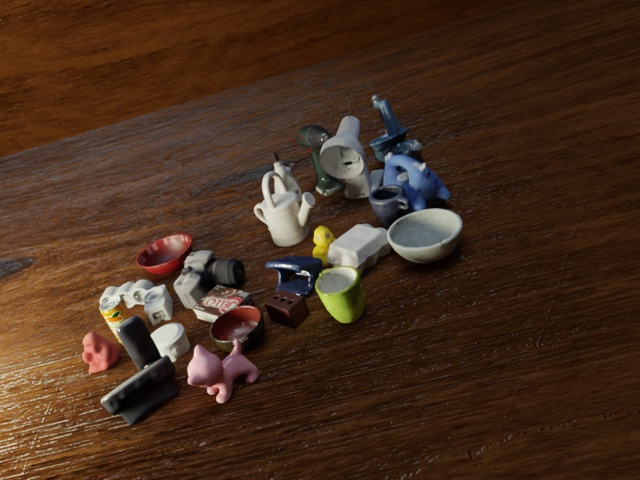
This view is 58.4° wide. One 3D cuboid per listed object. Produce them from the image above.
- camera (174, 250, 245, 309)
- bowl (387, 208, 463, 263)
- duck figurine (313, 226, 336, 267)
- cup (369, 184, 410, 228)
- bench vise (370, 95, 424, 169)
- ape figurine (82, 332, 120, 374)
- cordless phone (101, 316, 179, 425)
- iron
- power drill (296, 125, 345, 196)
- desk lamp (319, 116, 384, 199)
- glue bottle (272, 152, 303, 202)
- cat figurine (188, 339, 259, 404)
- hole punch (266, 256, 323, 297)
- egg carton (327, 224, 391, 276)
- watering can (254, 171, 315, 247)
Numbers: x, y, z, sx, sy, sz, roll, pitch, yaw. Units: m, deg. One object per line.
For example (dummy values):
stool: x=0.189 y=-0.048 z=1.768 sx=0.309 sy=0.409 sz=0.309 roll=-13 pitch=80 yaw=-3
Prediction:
camera: x=-0.262 y=0.083 z=1.383 sx=0.136 sy=0.101 sz=0.143 roll=-5 pitch=32 yaw=23
bowl: x=0.238 y=0.002 z=1.271 sx=0.167 sy=0.075 sz=0.167 roll=-13 pitch=30 yaw=8
duck figurine: x=0.013 y=0.005 z=1.378 sx=0.077 sy=0.086 sz=0.104 roll=-15 pitch=30 yaw=5
cup: x=0.183 y=-0.075 z=1.410 sx=0.092 sy=0.095 sz=0.117 roll=-36 pitch=34 yaw=-28
bench vise: x=0.225 y=-0.313 z=1.660 sx=0.206 sy=0.220 sz=0.122 roll=13 pitch=42 yaw=42
ape figurine: x=-0.485 y=0.240 z=1.249 sx=0.076 sy=0.092 sz=0.077 roll=-37 pitch=35 yaw=-30
cordless phone: x=-0.363 y=0.241 z=1.087 sx=0.148 sy=0.185 sz=0.093 roll=-36 pitch=34 yaw=-28
iron: x=0.221 y=-0.165 z=1.492 sx=0.119 sy=0.142 sz=0.257 roll=-27 pitch=31 yaw=-15
power drill: x=0.004 y=-0.241 z=1.673 sx=0.076 sy=0.209 sz=0.229 roll=-26 pitch=30 yaw=-13
desk lamp: x=0.089 y=-0.221 z=1.586 sx=0.117 sy=0.214 sz=0.203 roll=-5 pitch=32 yaw=22
glue bottle: x=-0.105 y=-0.176 z=1.659 sx=0.078 sy=0.173 sz=0.037 roll=-34 pitch=33 yaw=-26
cat figurine: x=-0.190 y=0.237 z=1.067 sx=0.128 sy=0.118 sz=0.067 roll=-35 pitch=33 yaw=-27
hole punch: x=-0.056 y=0.065 z=1.309 sx=0.108 sy=0.091 sz=0.101 roll=3 pitch=36 yaw=33
egg carton: x=0.092 y=0.021 z=1.323 sx=0.150 sy=0.069 sz=0.107 roll=-37 pitch=35 yaw=-30
watering can: x=-0.094 y=-0.089 z=1.485 sx=0.172 sy=0.194 sz=0.101 roll=-14 pitch=30 yaw=8
